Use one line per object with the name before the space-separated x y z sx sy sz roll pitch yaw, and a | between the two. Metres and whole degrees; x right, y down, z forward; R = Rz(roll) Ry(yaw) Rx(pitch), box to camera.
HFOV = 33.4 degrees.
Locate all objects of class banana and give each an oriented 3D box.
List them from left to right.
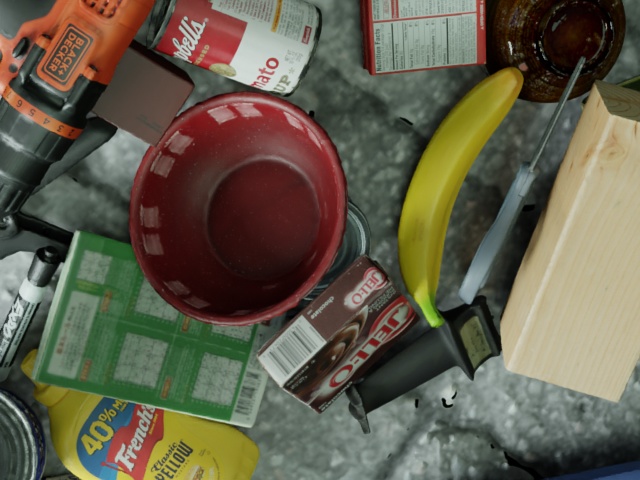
banana | 0.097 -0.037 0.798 0.037 0.070 0.198 3 106 -50

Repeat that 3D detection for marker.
marker | -0.210 0.052 0.753 0.020 0.020 0.121 20 119 -20

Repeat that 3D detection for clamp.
clamp | -0.212 -0.030 0.732 0.171 0.039 0.120 0 109 -18

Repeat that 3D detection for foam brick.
foam brick | -0.132 -0.107 0.721 0.078 0.051 0.053 31 100 -22

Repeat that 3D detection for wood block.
wood block | 0.209 0.001 0.779 0.091 0.090 0.206 16 115 0

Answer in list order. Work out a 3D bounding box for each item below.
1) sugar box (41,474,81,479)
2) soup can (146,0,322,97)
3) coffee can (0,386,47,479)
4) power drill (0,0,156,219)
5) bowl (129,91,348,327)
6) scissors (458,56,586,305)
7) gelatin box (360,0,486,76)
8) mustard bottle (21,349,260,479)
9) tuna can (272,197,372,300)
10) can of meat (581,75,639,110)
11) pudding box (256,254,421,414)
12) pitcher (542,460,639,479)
sugar box | -0.251 0.236 0.810 0.176 0.048 0.093 -7 110 -16
soup can | -0.058 -0.144 0.719 0.102 0.068 0.068 18 103 -20
coffee can | -0.238 0.146 0.714 0.102 0.140 0.103 2 81 -12
power drill | -0.219 -0.129 0.658 0.187 0.057 0.184 34 96 -4
bowl | -0.050 -0.019 0.745 0.162 0.055 0.162 -3 82 18
scissors | 0.143 -0.031 0.777 0.016 0.096 0.202 26 132 11
gelatin box | 0.073 -0.160 0.767 0.089 0.030 0.073 -7 110 -7
mustard bottle | -0.142 0.142 0.797 0.191 0.058 0.096 41 78 -22
tuna can | -0.005 0.001 0.800 0.086 0.034 0.086 -5 109 -13
can of meat | 0.260 -0.082 0.830 0.102 0.057 0.084 -22 110 -7
pudding box | 0.016 0.072 0.801 0.113 0.039 0.090 -42 150 0
pitcher | 0.206 0.253 0.889 0.242 0.145 0.149 -6 94 -10
